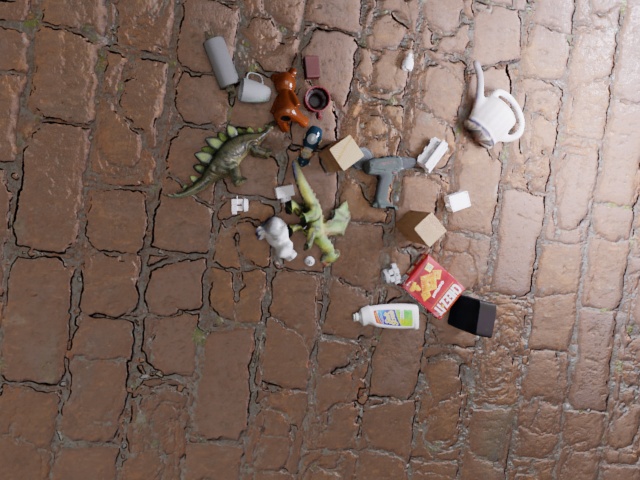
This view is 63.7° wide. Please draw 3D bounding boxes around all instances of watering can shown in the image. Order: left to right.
[{"bbox_3d":[0.645,-0.502,1.993,0.345,0.225,0.104,45,-5,-12],"label":"watering can"}]

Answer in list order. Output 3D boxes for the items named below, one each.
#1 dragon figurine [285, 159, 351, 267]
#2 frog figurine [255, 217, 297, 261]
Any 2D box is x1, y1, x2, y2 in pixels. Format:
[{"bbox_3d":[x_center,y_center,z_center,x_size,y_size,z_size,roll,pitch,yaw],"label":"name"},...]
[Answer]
[{"bbox_3d":[0.006,-0.095,1.891,0.244,0.407,0.122,-7,11,-36],"label":"dragon figurine"},{"bbox_3d":[-0.141,-0.005,1.840,0.160,0.125,0.134,31,-33,5],"label":"frog figurine"}]
